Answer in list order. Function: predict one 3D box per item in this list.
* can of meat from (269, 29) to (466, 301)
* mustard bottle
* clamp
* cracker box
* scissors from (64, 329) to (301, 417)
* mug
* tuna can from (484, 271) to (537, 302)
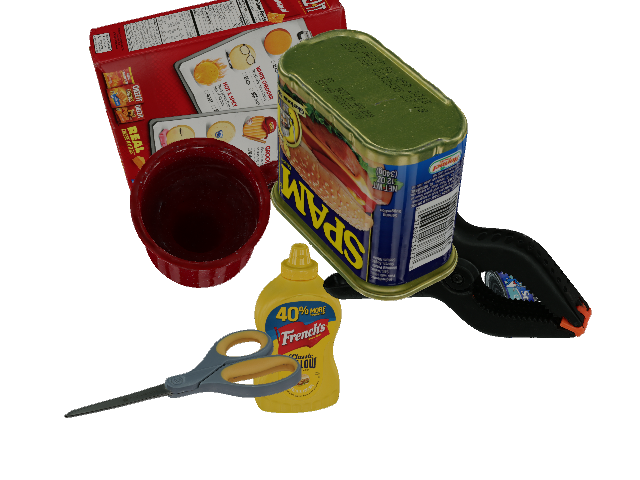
[{"bbox_3d":[0.021,-0.037,0.493,0.057,0.084,0.102,-24,49,-25],"label":"can of meat"},{"bbox_3d":[-0.025,0.095,1.185,0.096,0.192,0.058,-2,20,-11],"label":"mustard bottle"},{"bbox_3d":[0.106,0.011,0.810,0.210,0.165,0.036,20,41,15],"label":"clamp"},{"bbox_3d":[-0.081,-0.128,0.947,0.213,0.164,0.072,-14,43,-6],"label":"cracker box"},{"bbox_3d":[-0.118,0.114,0.929,0.201,0.016,0.096,-5,29,-7],"label":"scissors"},{"bbox_3d":[-0.074,-0.021,0.747,0.117,0.093,0.081,-32,-10,-14],"label":"mug"},{"bbox_3d":[0.215,0.066,1.207,0.033,0.086,0.086,-15,2,-6],"label":"tuna can"}]
